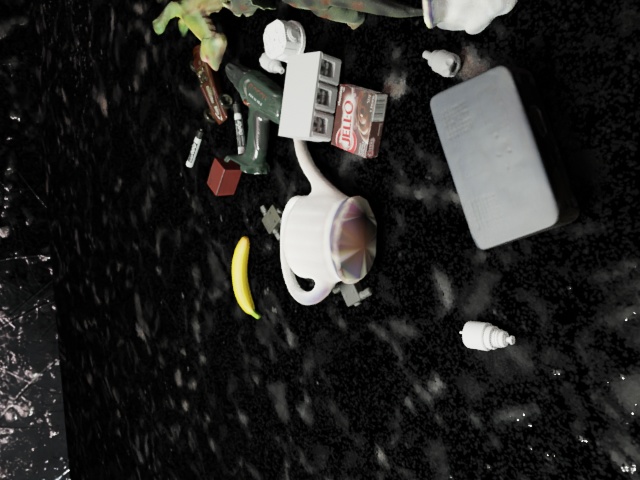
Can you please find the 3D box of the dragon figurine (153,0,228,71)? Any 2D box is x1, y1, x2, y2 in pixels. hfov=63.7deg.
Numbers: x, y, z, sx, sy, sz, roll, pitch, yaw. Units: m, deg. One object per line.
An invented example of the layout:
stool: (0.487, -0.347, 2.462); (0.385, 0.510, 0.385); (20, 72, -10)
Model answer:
dragon figurine: (-0.254, -0.581, 1.173); (0.242, 0.121, 0.413); (-2, 81, 30)

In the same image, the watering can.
watering can: (0.003, -0.048, 0.962); (0.224, 0.104, 0.348); (2, 89, 47)

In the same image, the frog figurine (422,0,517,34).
frog figurine: (0.215, -0.353, 0.693); (0.159, 0.122, 0.138); (-6, 83, 12)
